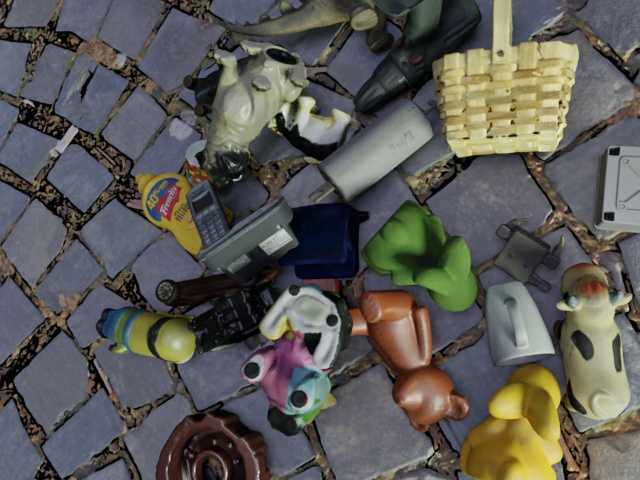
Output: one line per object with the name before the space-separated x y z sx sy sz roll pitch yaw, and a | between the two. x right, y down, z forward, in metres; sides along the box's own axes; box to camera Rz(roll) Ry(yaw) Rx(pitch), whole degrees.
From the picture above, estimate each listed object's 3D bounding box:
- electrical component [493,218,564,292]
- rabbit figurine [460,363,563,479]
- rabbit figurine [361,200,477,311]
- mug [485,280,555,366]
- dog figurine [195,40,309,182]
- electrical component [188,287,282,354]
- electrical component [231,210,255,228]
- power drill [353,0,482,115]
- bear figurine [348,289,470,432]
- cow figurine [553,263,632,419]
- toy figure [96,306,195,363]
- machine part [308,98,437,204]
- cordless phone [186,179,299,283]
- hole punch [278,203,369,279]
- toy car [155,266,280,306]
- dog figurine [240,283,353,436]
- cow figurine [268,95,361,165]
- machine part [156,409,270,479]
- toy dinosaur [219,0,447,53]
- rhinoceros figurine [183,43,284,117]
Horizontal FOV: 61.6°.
electrical component | 0.293 0.016 0.757 0.102 0.045 0.078 30 119 21
rabbit figurine | 0.254 0.234 0.690 0.122 0.162 0.173 18 69 30
rabbit figurine | 0.159 0.028 0.751 0.170 0.159 0.121 42 85 3
mug | 0.258 0.108 0.722 0.081 0.109 0.107 -18 63 18
dog figurine | -0.104 -0.192 0.828 0.121 0.172 0.190 46 135 23
electrical component | -0.117 0.118 0.824 0.134 0.115 0.058 -29 79 10
electrical component | -0.130 0.009 0.866 0.119 0.074 0.048 -40 72 3
power drill | 0.126 -0.292 0.768 0.232 0.207 0.086 -36 64 4
bear figurine | 0.109 0.172 0.745 0.120 0.132 0.196 -36 64 46
cow figurine | 0.341 0.126 0.679 0.086 0.127 0.195 -5 82 13
toy figure | -0.285 0.155 0.882 0.180 0.089 0.082 11 92 16
machine part | 0.084 -0.134 0.811 0.243 0.079 0.079 -37 73 -2
cordless phone | -0.125 -0.043 0.803 0.146 0.088 0.184 -34 52 5
hole punch | -0.002 -0.002 0.825 0.142 0.092 0.115 -5 76 20
toy car | -0.162 0.075 0.858 0.202 0.089 0.053 -10 79 13
dog figurine | -0.019 0.173 0.740 0.109 0.219 0.191 21 72 17
cow figurine | -0.028 -0.181 0.873 0.168 0.068 0.098 25 97 20
machine part | -0.165 0.354 0.831 0.180 0.056 0.179 -3 81 18
toy dinosaur | 0.066 -0.406 0.864 0.472 0.105 0.198 -23 68 3
rhinoceros figurine | -0.136 -0.266 0.900 0.190 0.112 0.073 -19 93 25
